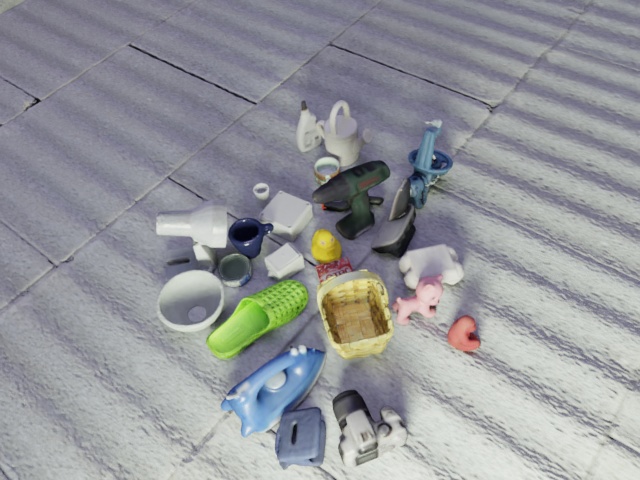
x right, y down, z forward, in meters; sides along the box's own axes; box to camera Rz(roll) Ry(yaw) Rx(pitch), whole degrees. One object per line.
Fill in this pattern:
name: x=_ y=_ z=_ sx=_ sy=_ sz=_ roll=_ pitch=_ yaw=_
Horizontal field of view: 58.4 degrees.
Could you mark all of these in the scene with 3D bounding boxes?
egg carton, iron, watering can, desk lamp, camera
egg carton: x=0.272 y=0.069 z=1.405 sx=0.150 sy=0.069 sz=0.107 roll=-12 pitch=52 yaw=-4
iron: x=-0.091 y=0.291 z=1.222 sx=0.259 sy=0.142 sz=0.118 roll=-36 pitch=57 yaw=-21
watering can: x=0.068 y=-0.313 z=1.644 sx=0.172 sy=0.194 sz=0.101 roll=5 pitch=53 yaw=10
desk lamp: x=-0.313 y=-0.003 z=1.428 sx=0.203 sy=0.214 sz=0.118 roll=-11 pitch=52 yaw=-2
camera: x=0.090 y=0.369 z=1.169 sx=0.143 sy=0.101 sz=0.136 roll=-20 pitch=53 yaw=-9

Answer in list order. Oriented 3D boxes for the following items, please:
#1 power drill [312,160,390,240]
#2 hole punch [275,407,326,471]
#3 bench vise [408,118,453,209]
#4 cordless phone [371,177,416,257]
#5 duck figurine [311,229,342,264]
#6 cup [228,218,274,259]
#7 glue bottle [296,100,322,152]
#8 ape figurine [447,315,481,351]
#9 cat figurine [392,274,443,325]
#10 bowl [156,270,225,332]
power drill: x=0.083 y=-0.101 z=1.468 sx=0.230 sy=0.209 sz=0.075 roll=-35 pitch=56 yaw=-20
hole punch: x=-0.041 y=0.402 z=1.163 sx=0.101 sy=0.091 sz=0.108 roll=-1 pitch=52 yaw=6
bench vise: x=0.286 y=-0.198 z=1.516 sx=0.121 sy=0.220 sz=0.207 roll=12 pitch=54 yaw=15
cordless phone: x=0.187 y=-0.060 z=1.440 sx=0.094 sy=0.185 sz=0.148 roll=15 pitch=55 yaw=17
duck figurine: x=0.013 y=0.005 z=1.470 sx=0.077 sy=0.086 sz=0.104 roll=-20 pitch=53 yaw=-9
cup: x=-0.172 y=-0.001 z=1.488 sx=0.118 sy=0.095 sz=0.091 roll=-17 pitch=52 yaw=-7
glue bottle: x=-0.038 y=-0.341 z=1.690 sx=0.078 sy=0.173 sz=0.037 roll=-26 pitch=54 yaw=-14
ape figurine: x=0.325 y=0.202 z=1.281 sx=0.076 sy=0.092 sz=0.078 roll=0 pitch=52 yaw=6
cat figurine: x=0.233 y=0.130 z=1.330 sx=0.128 sy=0.118 sz=0.067 roll=-17 pitch=52 yaw=-7
bowl: x=-0.306 y=0.159 z=1.389 sx=0.167 sy=0.075 sz=0.167 roll=-3 pitch=52 yaw=4
